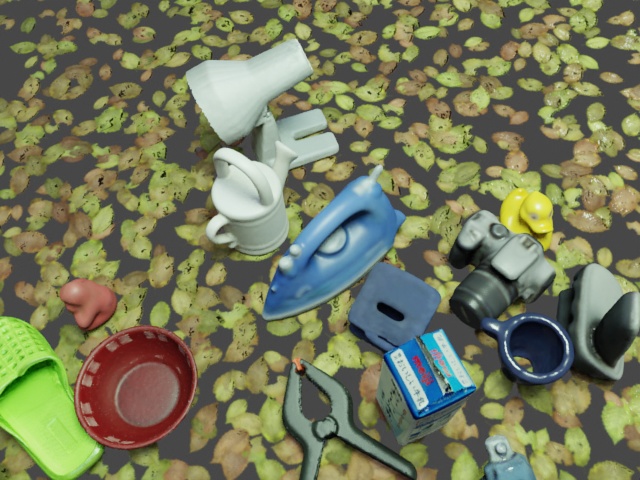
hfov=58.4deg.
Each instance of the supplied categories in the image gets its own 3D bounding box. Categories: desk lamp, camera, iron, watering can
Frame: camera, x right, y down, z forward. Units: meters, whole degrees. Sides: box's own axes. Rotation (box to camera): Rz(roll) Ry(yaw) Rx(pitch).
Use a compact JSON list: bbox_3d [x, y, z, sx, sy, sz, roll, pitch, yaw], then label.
[{"bbox_3d":[-0.083,-0.204,0.884,0.203,0.214,0.117,-20,63,-8],"label":"desk lamp"},{"bbox_3d":[0.235,0.045,0.801,0.137,0.101,0.143,-41,67,-17],"label":"camera"},{"bbox_3d":[0.007,0.003,0.810,0.118,0.141,0.259,40,70,21],"label":"iron"},{"bbox_3d":[-0.100,-0.071,0.824,0.100,0.194,0.173,14,63,10],"label":"watering can"}]

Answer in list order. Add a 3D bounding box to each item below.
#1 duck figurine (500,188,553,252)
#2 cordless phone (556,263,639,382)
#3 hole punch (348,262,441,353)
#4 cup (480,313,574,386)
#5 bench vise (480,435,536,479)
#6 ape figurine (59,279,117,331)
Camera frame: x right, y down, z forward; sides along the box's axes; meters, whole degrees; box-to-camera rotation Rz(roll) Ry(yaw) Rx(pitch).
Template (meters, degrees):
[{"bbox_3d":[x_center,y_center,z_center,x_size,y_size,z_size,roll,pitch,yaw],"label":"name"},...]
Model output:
[{"bbox_3d":[0.314,-0.040,0.851,0.077,0.086,0.104,-11,62,-3],"label":"duck figurine"},{"bbox_3d":[0.370,0.087,0.724,0.094,0.185,0.147,10,63,8],"label":"cordless phone"},{"bbox_3d":[0.101,0.100,0.783,0.108,0.091,0.101,28,67,16],"label":"hole punch"},{"bbox_3d":[0.258,0.147,0.749,0.117,0.095,0.092,27,66,16],"label":"cup"},{"bbox_3d":[0.228,0.310,0.591,0.122,0.220,0.207,-37,66,-16],"label":"bench vise"},{"bbox_3d":[-0.335,0.085,0.809,0.076,0.092,0.078,-6,62,-1],"label":"ape figurine"}]
